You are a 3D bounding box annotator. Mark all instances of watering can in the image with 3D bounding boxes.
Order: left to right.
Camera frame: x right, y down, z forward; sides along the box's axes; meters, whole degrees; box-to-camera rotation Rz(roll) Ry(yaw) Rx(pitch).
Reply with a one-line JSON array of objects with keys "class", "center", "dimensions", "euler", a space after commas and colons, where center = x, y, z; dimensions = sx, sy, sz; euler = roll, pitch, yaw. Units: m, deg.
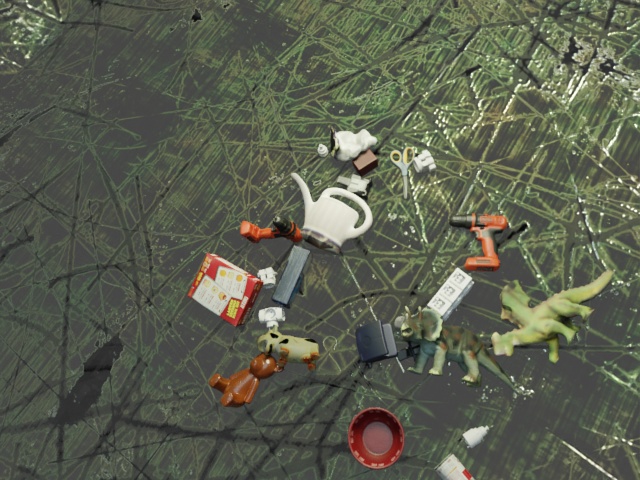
[{"class": "watering can", "center": [0.005, -0.089, 1.768], "dimensions": [0.350, 0.227, 0.102], "euler": [25, -15, 20]}]

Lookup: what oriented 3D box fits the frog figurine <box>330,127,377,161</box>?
[{"class": "frog figurine", "center": [0.121, -0.344, 1.860], "dimensions": [0.159, 0.120, 0.140], "euler": [0, 28, -12]}]

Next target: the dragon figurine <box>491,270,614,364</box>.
[{"class": "dragon figurine", "center": [0.653, 0.197, 1.517], "dimensions": [0.245, 0.415, 0.119], "euler": [32, -19, 30]}]
